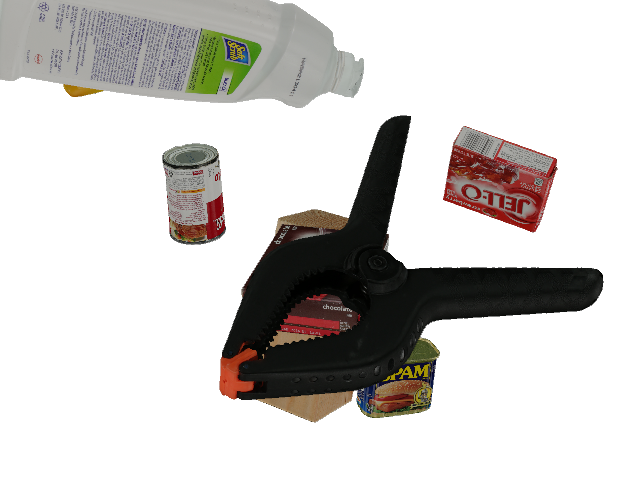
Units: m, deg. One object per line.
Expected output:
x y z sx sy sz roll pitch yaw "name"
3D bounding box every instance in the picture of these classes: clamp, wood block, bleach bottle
0.026 0.014 0.578 0.209 0.165 0.036 -26 -33 -24 "clamp"
-0.006 0.079 1.174 0.090 0.206 0.090 17 17 25 "wood block"
-0.095 -0.137 0.751 0.250 0.068 0.103 11 -40 -12 "bleach bottle"

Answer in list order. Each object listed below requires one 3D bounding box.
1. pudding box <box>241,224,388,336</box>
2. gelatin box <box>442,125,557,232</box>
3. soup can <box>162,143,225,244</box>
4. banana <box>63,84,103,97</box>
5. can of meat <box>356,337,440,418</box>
-0.001 0.030 0.813 0.090 0.039 0.113 6 26 12 "pudding box"
0.156 -0.052 0.930 0.089 0.030 0.073 22 -35 15 "gelatin box"
-0.150 -0.056 1.262 0.068 0.102 0.068 -2 28 1 "soup can"
-0.130 -0.162 0.959 0.197 0.069 0.037 -1 -33 -4 "banana"
0.098 0.178 1.383 0.102 0.084 0.057 -3 24 -17 "can of meat"
